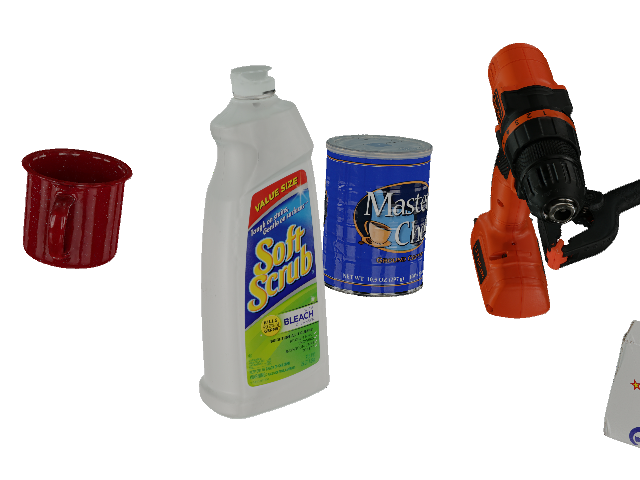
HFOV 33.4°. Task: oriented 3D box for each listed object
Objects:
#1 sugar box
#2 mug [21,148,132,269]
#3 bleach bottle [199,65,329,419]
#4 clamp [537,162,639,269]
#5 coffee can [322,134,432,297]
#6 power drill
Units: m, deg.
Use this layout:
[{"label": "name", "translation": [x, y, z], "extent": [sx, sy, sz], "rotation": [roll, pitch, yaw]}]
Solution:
[{"label": "sugar box", "translation": [0.311, 0.132, 0.811], "extent": [0.176, 0.093, 0.048], "rotation": [15, 28, 22]}, {"label": "mug", "translation": [-0.214, -0.022, 0.917], "extent": [0.093, 0.081, 0.117], "rotation": [8, 21, -6]}, {"label": "bleach bottle", "translation": [-0.048, -0.001, 0.789], "extent": [0.102, 0.251, 0.068], "rotation": [-15, 21, -30]}, {"label": "clamp", "translation": [0.265, -0.042, 1.087], "extent": [0.120, 0.039, 0.171], "rotation": [29, 54, 32]}, {"label": "coffee can", "translation": [0.054, -0.026, 1.043], "extent": [0.103, 0.140, 0.103], "rotation": [2, 14, -1]}, {"label": "power drill", "translation": [0.157, -0.030, 0.812], "extent": [0.057, 0.188, 0.184], "rotation": [0, 43, -1]}]
